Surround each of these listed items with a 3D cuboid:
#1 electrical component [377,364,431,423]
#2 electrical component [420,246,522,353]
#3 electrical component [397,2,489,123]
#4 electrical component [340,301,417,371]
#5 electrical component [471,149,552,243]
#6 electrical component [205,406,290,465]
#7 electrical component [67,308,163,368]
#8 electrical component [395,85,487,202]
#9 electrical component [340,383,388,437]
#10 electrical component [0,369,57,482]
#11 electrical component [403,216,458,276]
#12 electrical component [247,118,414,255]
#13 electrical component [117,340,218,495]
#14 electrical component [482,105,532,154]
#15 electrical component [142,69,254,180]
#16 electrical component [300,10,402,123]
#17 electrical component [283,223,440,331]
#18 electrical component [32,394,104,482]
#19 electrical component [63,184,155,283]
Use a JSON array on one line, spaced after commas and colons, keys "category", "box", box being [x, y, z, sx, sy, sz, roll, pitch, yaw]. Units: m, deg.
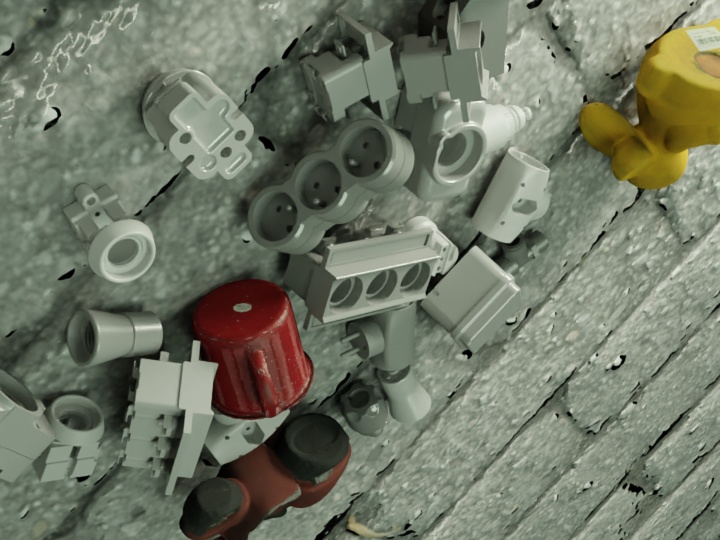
[{"category": "electrical component", "box": [0.042, 0.117, 1.076, 0.044, 0.044, 0.065, -36, 134, -12]}, {"category": "electrical component", "box": [0.108, 0.031, 1.014, 0.078, 0.057, 0.113, -47, 167, 0]}, {"category": "electrical component", "box": [0.063, -0.155, 0.816, 0.064, 0.042, 0.081, -5, 129, 12]}, {"category": "electrical component", "box": [0.015, 0.059, 1.001, 0.079, 0.043, 0.077, -22, 134, -26]}, {"category": "electrical component", "box": [0.153, -0.067, 1.017, 0.079, 0.043, 0.077, 6, 117, -44]}, {"category": "electrical component", "box": [-0.111, 0.122, 0.944, 0.077, 0.043, 0.079, -37, 139, -12]}, {"category": "electrical component", "box": [-0.185, 0.050, 0.824, 0.065, 0.044, 0.044, -2, 123, -46]}, {"category": "electrical component", "box": [0.066, -0.108, 0.895, 0.054, 0.059, 0.095, -13, 130, -33]}, {"category": "electrical component", "box": [0.007, 0.143, 1.064, 0.043, 0.043, 0.062, -37, 140, -11]}, {"category": "electrical component", "box": [-0.273, 0.108, 0.786, 0.055, 0.050, 0.089, -46, 140, 0]}, {"category": "electrical component", "box": [0.061, -0.021, 0.974, 0.040, 0.046, 0.040, -23, 135, -25]}, {"category": "electrical component", "box": [-0.016, -0.062, 0.846, 0.138, 0.052, 0.074, -35, 162, 18]}, {"category": "electrical component", "box": [-0.155, 0.118, 0.858, 0.063, 0.078, 0.121, 9, 145, -12]}, {"category": "electrical component", "box": [0.117, -0.125, 0.940, 0.078, 0.040, 0.040, -23, 135, -25]}, {"category": "electrical component", "box": [-0.115, -0.104, 0.743, 0.058, 0.057, 0.078, -44, 140, -2]}, {"category": "electrical component", "box": [-0.008, -0.148, 0.812, 0.064, 0.042, 0.081, -31, 137, -16]}, {"category": "electrical component", "box": [0.000, 0.000, 0.916, 0.121, 0.063, 0.078, -12, 129, -42]}, {"category": "electrical component", "box": [-0.231, 0.132, 0.848, 0.066, 0.048, 0.055, -1, 130, -40]}, {"category": "electrical component", "box": [-0.175, -0.023, 0.760, 0.048, 0.055, 0.066, -32, 138, -16]}]
